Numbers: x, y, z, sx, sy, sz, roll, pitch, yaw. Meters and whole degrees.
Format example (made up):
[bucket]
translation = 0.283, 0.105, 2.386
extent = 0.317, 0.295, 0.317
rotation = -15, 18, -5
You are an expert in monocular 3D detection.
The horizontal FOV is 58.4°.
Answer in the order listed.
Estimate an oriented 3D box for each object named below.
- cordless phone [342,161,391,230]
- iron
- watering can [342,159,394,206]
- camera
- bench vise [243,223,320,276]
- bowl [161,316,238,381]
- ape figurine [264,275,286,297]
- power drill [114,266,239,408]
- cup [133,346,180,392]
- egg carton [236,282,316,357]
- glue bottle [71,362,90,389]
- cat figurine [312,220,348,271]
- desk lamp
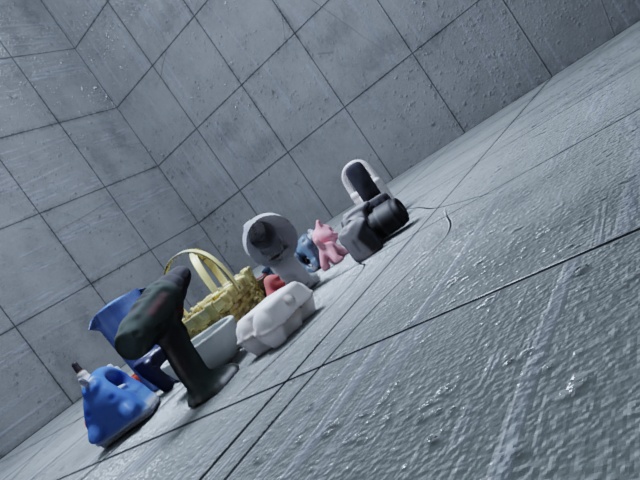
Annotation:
[cordless phone]
translation = 0.099, -0.092, 1.446
extent = 0.148, 0.185, 0.094
rotation = -35, 4, -9
[iron]
translation = -0.413, 0.312, 1.165
extent = 0.119, 0.141, 0.258
rotation = -35, 4, -5
[watering can]
translation = 0.134, -0.132, 1.575
extent = 0.101, 0.194, 0.173
rotation = -35, 4, 1
[camera]
translation = 0.117, -0.038, 1.255
extent = 0.136, 0.101, 0.143
rotation = -33, 4, 23
[bench vise]
translation = -0.103, 0.013, 1.613
extent = 0.207, 0.220, 0.121
rotation = -34, 4, 4
[bowl]
translation = -0.215, 0.221, 1.095
extent = 0.167, 0.075, 0.167
rotation = -34, 4, 3
[ape figurine]
translation = -0.081, 0.111, 1.172
extent = 0.076, 0.092, 0.078
rotation = -34, 4, 12
[power drill]
translation = -0.232, 0.162, 0.959
extent = 0.075, 0.208, 0.230
rotation = -33, 4, 22
[cup]
translation = -0.351, 0.289, 1.265
extent = 0.092, 0.095, 0.117
rotation = -35, 4, -8
[egg carton]
translation = -0.075, 0.135, 0.996
extent = 0.107, 0.069, 0.151
rotation = -32, 5, 38
[glue bottle]
translation = -0.516, 0.351, 1.318
extent = 0.078, 0.173, 0.037
rotation = -32, 5, 28
[cat figurine]
translation = 0.014, 0.005, 1.484
extent = 0.067, 0.118, 0.128
rotation = -33, 4, 19
[desk lamp]
translation = -0.101, 0.038, 1.339
extent = 0.118, 0.213, 0.203
rotation = -36, 4, -12
